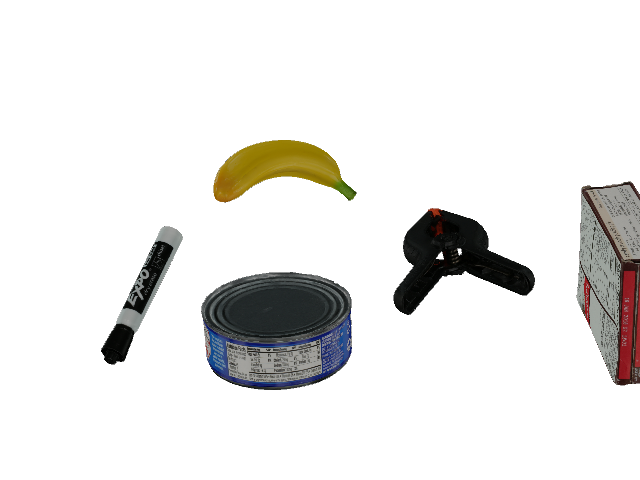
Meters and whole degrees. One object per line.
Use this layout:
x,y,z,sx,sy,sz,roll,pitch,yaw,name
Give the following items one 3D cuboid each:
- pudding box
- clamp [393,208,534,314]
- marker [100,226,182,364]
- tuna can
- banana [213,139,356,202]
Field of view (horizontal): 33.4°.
0.195,0.025,0.685,0.039,0.090,0.113,-4,27,0,pudding box
0.128,0.014,0.969,0.120,0.039,0.171,-1,28,6,clamp
-0.135,0.041,0.807,0.020,0.121,0.020,14,-35,10,marker
-0.024,0.051,0.611,0.086,0.034,0.086,-2,23,1,tuna can
-0.041,-0.072,1.075,0.197,0.037,0.070,-5,48,-46,banana
